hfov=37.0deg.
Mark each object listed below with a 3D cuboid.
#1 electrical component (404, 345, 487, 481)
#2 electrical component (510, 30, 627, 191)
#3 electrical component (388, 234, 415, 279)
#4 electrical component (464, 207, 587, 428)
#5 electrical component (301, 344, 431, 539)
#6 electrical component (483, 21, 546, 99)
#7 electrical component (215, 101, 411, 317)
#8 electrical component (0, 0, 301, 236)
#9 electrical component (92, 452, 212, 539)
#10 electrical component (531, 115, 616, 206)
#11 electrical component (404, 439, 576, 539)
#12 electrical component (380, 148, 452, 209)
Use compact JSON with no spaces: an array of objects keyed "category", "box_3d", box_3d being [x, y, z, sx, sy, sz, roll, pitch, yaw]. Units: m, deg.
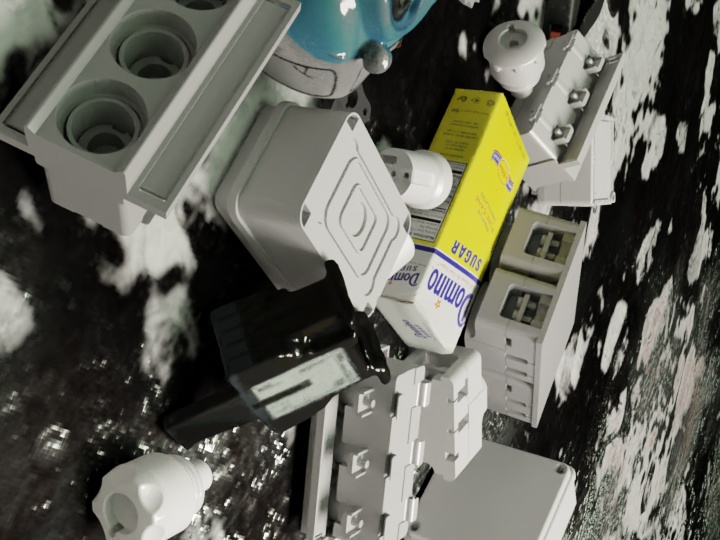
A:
[{"category":"electrical component","box_3d":[0.062,0.104,0.818,0.056,0.050,0.089,-37,131,-50]},{"category":"electrical component","box_3d":[0.163,-0.135,0.892,0.063,0.079,0.121,42,59,-26]},{"category":"electrical component","box_3d":[0.000,0.000,0.683,0.065,0.044,0.044,-52,142,-31]},{"category":"electrical component","box_3d":[0.134,0.042,0.875,0.186,0.060,0.105,75,36,-62]},{"category":"electrical component","box_3d":[0.004,0.117,0.707,0.079,0.063,0.121,-12,110,-59]},{"category":"electrical component","box_3d":[0.123,-0.160,0.842,0.048,0.048,0.062,-65,155,-23]},{"category":"electrical component","box_3d":[-0.024,-0.033,0.610,0.078,0.057,0.113,-65,148,-24]},{"category":"electrical component","box_3d":[-0.089,-0.080,0.465,0.121,0.079,0.063,-62,176,-27]},{"category":"electrical component","box_3d":[-0.100,0.112,0.542,0.062,0.043,0.043,-16,114,-59]},{"category":"electrical component","box_3d":[0.193,-0.106,0.972,0.062,0.061,0.096,-9,100,-59]},{"category":"electrical component","box_3d":[0.107,0.200,0.874,0.108,0.109,0.056,-57,147,-34]},{"category":"electrical component","box_3d":[0.034,-0.062,0.723,0.046,0.040,0.040,3,97,-55]}]
